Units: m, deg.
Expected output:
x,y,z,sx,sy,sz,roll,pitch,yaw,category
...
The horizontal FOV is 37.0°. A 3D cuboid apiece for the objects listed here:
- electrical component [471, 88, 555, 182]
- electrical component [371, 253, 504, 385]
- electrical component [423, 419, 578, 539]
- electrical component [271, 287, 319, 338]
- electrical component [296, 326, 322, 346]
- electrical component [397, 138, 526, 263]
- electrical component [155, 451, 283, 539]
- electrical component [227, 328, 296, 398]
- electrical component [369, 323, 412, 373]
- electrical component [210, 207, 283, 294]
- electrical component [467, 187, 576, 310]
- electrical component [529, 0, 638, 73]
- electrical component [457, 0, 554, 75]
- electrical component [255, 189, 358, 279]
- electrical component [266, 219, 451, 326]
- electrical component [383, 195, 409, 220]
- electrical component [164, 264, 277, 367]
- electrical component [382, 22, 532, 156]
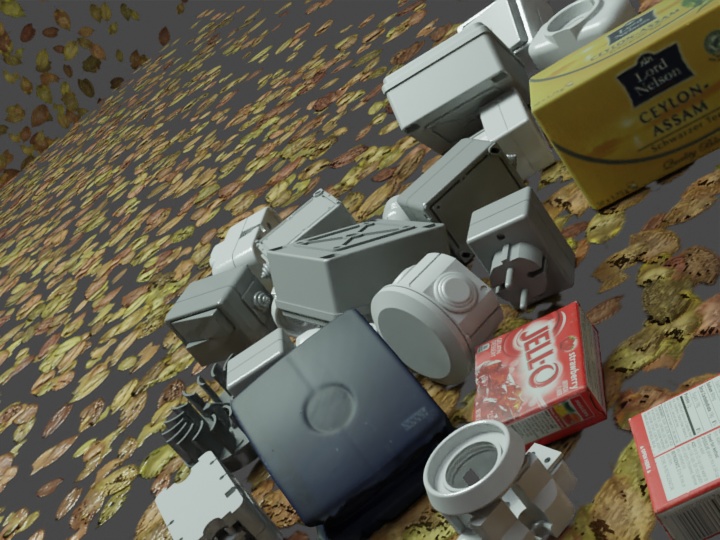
x,y,z,sx,sy,sz,roll,pitch,yaw,category
0.117,-0.105,0.919,0.076,0.047,0.083,-31,24,15,electrical component
0.051,0.033,0.715,0.051,0.080,0.080,-44,23,-28,electrical component
0.070,0.115,0.558,0.078,0.057,0.058,-45,24,-18,electrical component
-0.049,0.028,0.911,0.066,0.048,0.055,-32,16,13,electrical component
-0.016,0.060,0.805,0.062,0.043,0.043,-20,29,33,electrical component
0.086,-0.061,0.862,0.096,0.061,0.061,-42,23,-11,electrical component
-0.088,0.166,0.693,0.050,0.055,0.089,-41,23,-9,electrical component
-0.051,0.081,0.764,0.047,0.083,0.075,-34,23,9,electrical component
0.004,0.057,0.756,0.043,0.062,0.043,-31,23,15,electrical component
-0.106,-0.012,1.057,0.059,0.053,0.095,-27,25,23,electrical component
0.107,-0.004,0.718,0.047,0.065,0.076,-25,26,27,electrical component
0.203,-0.204,0.965,0.095,0.059,0.053,-13,33,45,electrical component
0.139,-0.222,1.049,0.061,0.061,0.096,0,-21,-45,electrical component
-0.045,-0.017,0.969,0.096,0.061,0.062,-39,23,-5,electrical component
0.000,0.000,0.827,0.109,0.056,0.109,-17,13,-27,electrical component
0.037,-0.035,0.915,0.040,0.040,0.046,-23,33,32,electrical component
-0.119,0.042,0.963,0.096,0.061,0.061,-17,30,39,electrical component
0.093,-0.161,0.979,0.109,0.056,0.109,-29,-20,20,electrical component
